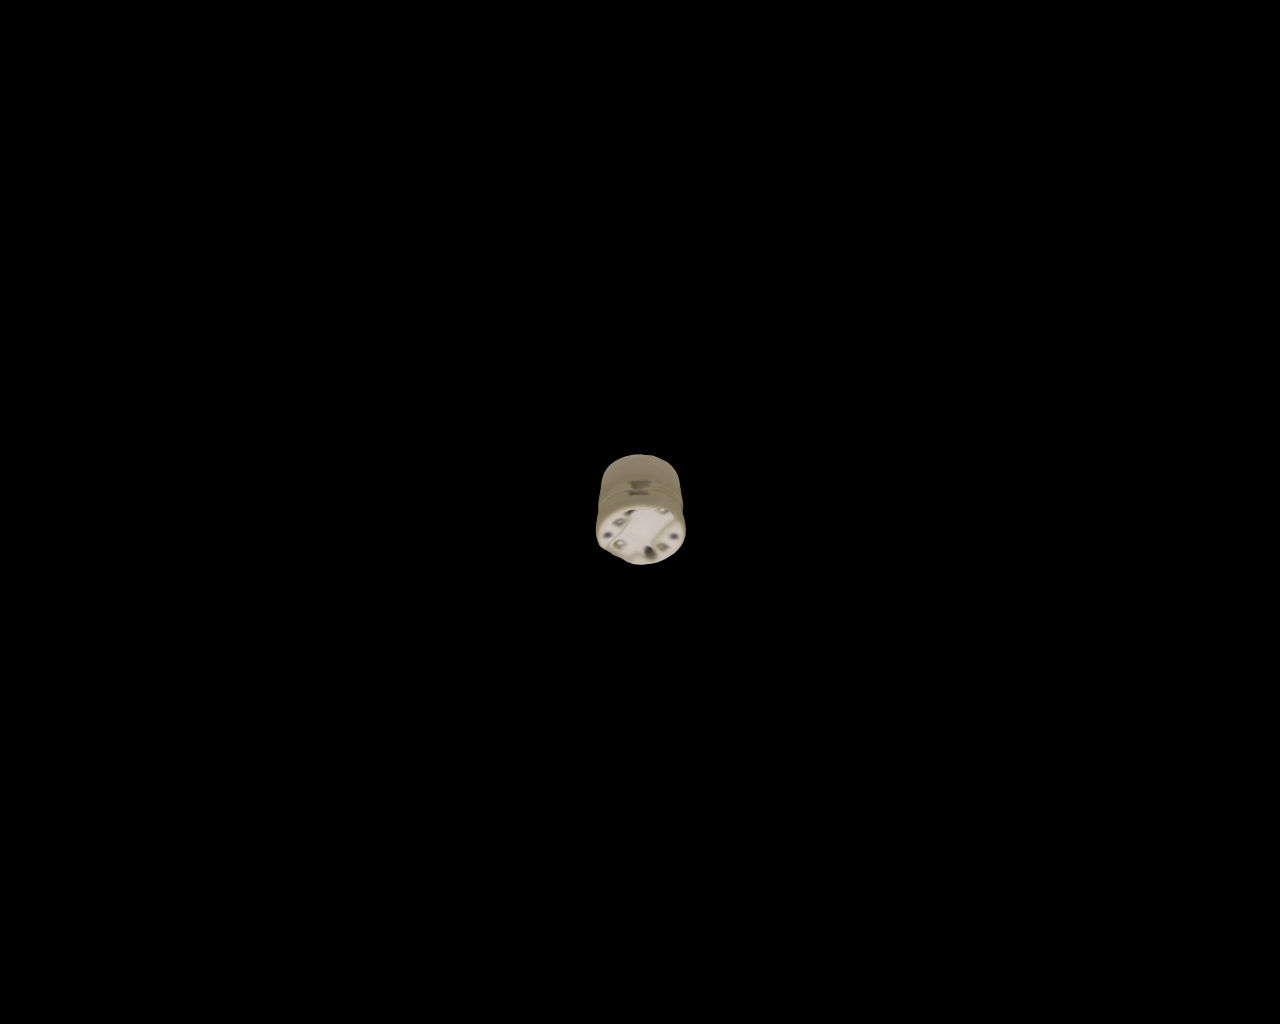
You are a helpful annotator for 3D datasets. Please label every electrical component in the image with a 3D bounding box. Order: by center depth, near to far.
[{"bbox_3d":[0.001,-0.003,0.650,0.055,0.047,0.055,0,-43,0],"label":"electrical component"}]
